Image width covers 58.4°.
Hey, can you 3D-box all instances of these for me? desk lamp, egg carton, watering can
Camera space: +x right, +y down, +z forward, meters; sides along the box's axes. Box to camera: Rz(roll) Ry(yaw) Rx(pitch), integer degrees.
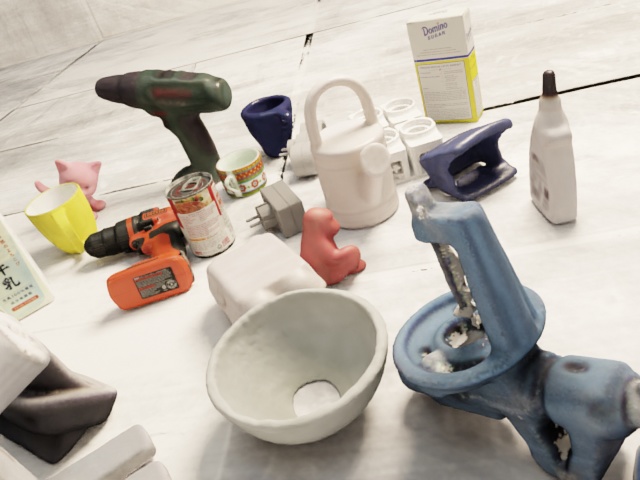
[{"bbox_3d":[-0.253,0.168,0.436,0.203,0.214,0.117,-32,36,-21],"label":"desk lamp"},{"bbox_3d":[-0.065,0.053,0.653,0.107,0.069,0.149,-30,35,-19],"label":"egg carton"},{"bbox_3d":[0.042,-0.118,0.742,0.101,0.194,0.172,-37,38,-28],"label":"watering can"}]

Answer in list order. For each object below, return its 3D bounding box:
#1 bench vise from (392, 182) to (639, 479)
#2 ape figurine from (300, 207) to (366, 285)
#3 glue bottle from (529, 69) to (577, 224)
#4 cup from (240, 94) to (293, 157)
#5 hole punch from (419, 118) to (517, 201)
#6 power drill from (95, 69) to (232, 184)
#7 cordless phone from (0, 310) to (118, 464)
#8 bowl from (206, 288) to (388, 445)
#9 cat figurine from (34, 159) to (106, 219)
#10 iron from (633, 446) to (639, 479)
[{"bbox_3d":[0.140,0.057,0.413,0.206,0.220,0.122,2,38,28],"label":"bench vise"},{"bbox_3d":[0.006,0.002,0.674,0.076,0.092,0.077,-23,33,-8],"label":"ape figurine"},{"bbox_3d":[0.261,-0.107,0.644,0.037,0.173,0.078,-14,33,5],"label":"glue bottle"},{"bbox_3d":[-0.075,-0.192,0.999,0.092,0.095,0.117,-34,36,-24],"label":"cup"},{"bbox_3d":[0.192,-0.116,0.765,0.109,0.091,0.100,-29,35,-18],"label":"hole punch"},{"bbox_3d":[-0.245,-0.192,0.972,0.229,0.209,0.075,-6,34,17],"label":"power drill"},{"bbox_3d":[-0.299,0.116,0.560,0.147,0.185,0.094,5,39,30],"label":"cordless phone"},{"bbox_3d":[-0.014,0.123,0.520,0.167,0.075,0.167,-12,33,8],"label":"bowl"},{"bbox_3d":[-0.432,-0.091,0.992,0.127,0.118,0.067,-9,34,13],"label":"cat figurine"},{"bbox_3d":[0.234,0.169,0.276,0.118,0.142,0.258,-17,33,1],"label":"iron"}]
